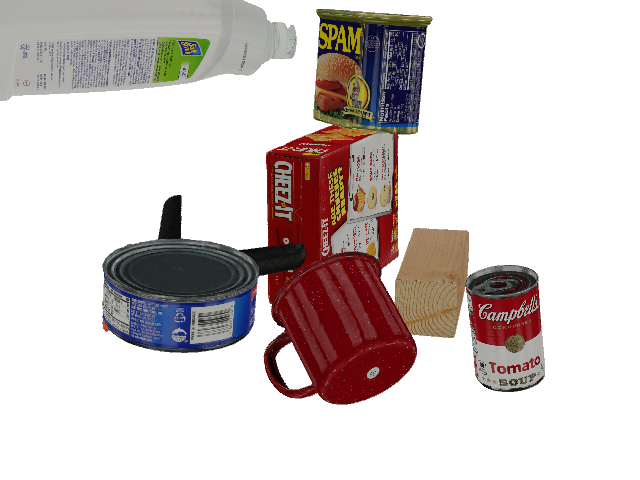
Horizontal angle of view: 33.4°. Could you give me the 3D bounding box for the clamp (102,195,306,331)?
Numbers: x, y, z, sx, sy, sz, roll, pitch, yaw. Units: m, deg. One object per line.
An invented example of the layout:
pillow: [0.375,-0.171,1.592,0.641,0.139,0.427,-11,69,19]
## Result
clamp: [-0.137,0.021,1.000,0.165,0.036,0.209,25,36,30]

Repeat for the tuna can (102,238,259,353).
tuna can: [-0.077,0.030,0.592,0.086,0.034,0.086,5,20,-2]

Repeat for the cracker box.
cracker box: [0.017,-0.035,1.151,0.072,0.164,0.213,7,18,25]

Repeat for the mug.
mug: [0.010,0.075,0.802,0.117,0.081,0.093,-32,-33,6]

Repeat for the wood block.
wood block: [0.172,0.060,1.626,0.091,0.090,0.206,4,23,11]

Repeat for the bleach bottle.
bleach bottle: [-0.146,-0.163,0.886,0.250,0.068,0.103,-1,-27,-15]

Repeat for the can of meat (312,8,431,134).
can of meat: [0.035,-0.126,0.789,0.057,0.084,0.102,-3,14,-26]

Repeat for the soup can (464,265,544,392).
soup can: [0.175,0.083,1.009,0.068,0.102,0.068,-8,21,3]
